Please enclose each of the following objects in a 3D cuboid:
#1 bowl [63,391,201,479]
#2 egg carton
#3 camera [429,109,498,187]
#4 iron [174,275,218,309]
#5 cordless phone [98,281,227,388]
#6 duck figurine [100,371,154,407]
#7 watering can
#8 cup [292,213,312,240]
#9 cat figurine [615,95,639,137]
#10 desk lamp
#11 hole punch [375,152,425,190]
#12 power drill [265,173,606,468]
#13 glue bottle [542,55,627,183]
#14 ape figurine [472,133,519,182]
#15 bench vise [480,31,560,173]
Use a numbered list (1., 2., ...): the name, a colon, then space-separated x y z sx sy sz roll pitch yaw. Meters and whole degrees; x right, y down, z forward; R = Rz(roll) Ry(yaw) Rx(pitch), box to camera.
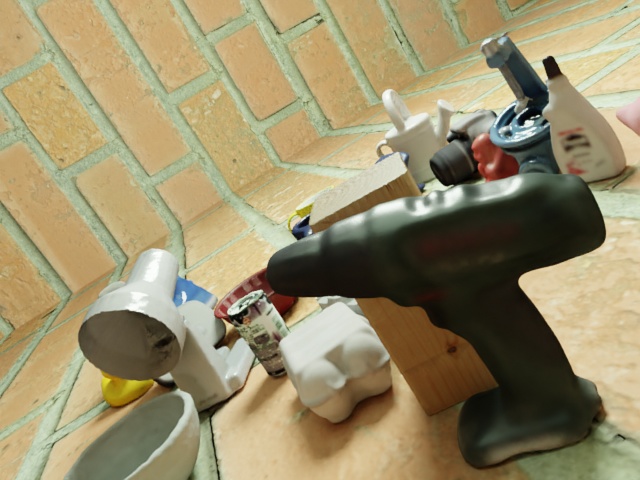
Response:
1. bowl: -0.192 0.249 0.628 0.167 0.075 0.167 -29 15 9
2. egg carton: 0.016 0.128 0.620 0.107 0.069 0.150 -34 15 -8
3. camera: 0.257 -0.165 1.026 0.137 0.101 0.143 -32 15 -1
4. iron: -0.314 0.134 1.103 0.118 0.141 0.259 -18 20 39
5. cordless phone: -0.254 0.127 0.924 0.094 0.185 0.148 -12 24 51
6. duck figurine: -0.341 0.227 0.968 0.104 0.086 0.078 -21 18 34
7. watering can: 0.189 -0.221 1.157 0.172 0.194 0.101 -29 15 8
8. cup: 0.009 0.004 0.983 0.091 0.095 0.118 -26 16 18
9. cat figurine: 0.387 -0.126 0.615 0.067 0.118 0.127 -32 15 -3
10. desk lamp: -0.195 0.125 0.761 0.117 0.214 0.203 -27 16 17
11. hole punch: 0.132 -0.109 1.112 0.101 0.091 0.108 -39 17 -26
12. power drill: 0.100 0.057 0.414 0.229 0.209 0.075 -26 16 20
13. glue bottle: 0.321 -0.155 0.729 0.078 0.173 0.037 -12 24 50
14. ape figurine: 0.267 -0.123 0.891 0.076 0.092 0.078 -22 18 31
15. bench vise: 0.301 -0.207 0.846 0.121 0.220 0.208 -23 17 27
